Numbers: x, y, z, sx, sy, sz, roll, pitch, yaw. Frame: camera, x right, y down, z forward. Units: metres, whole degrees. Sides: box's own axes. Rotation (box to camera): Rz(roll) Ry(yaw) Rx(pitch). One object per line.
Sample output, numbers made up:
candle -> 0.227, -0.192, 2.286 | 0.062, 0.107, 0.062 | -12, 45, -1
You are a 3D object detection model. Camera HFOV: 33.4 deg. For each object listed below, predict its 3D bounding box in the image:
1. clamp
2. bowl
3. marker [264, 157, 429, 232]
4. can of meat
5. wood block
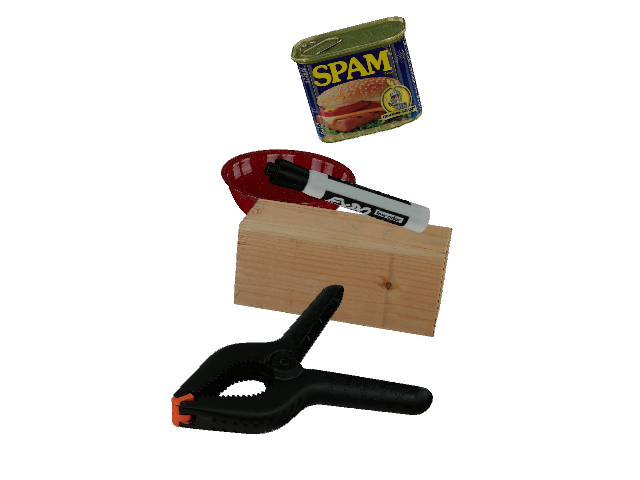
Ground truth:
clamp -> -0.021, 0.118, 0.897 | 0.209, 0.036, 0.165 | -21, 43, -29
bowl -> -0.040, -0.055, 1.281 | 0.162, 0.055, 0.162 | 4, 26, -2
marker -> 0.018, -0.031, 0.730 | 0.121, 0.020, 0.020 | 18, -6, -19
can of meat -> 0.034, -0.141, 0.943 | 0.102, 0.084, 0.057 | -12, 28, 10
wood block -> 0.023, 0.026, 1.094 | 0.206, 0.091, 0.090 | 9, 22, 8
